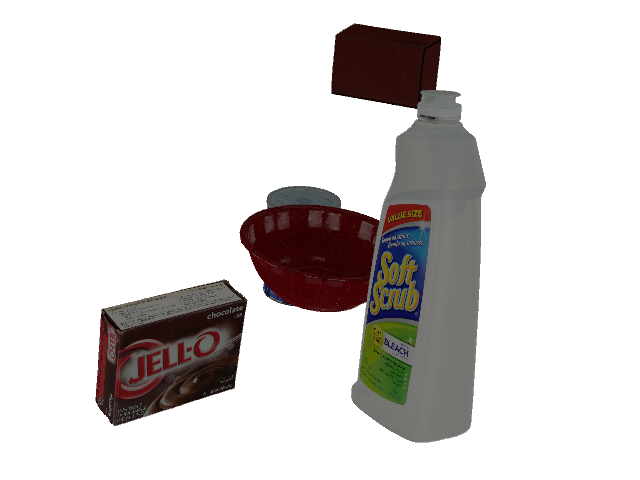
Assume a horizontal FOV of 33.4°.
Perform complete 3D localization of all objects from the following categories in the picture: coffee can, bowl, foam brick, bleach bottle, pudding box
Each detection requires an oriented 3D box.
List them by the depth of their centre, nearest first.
[{"bbox_3d":[0.075,0.015,0.786,0.068,0.251,0.103,-7,18,-29],"label":"bleach bottle"},{"bbox_3d":[-0.116,0.085,0.830,0.113,0.090,0.039,-15,40,-36],"label":"pudding box"},{"bbox_3d":[0.054,-0.144,0.877,0.078,0.051,0.052,13,25,18],"label":"foam brick"},{"bbox_3d":[0.002,0.022,1.010,0.162,0.055,0.162,6,24,-3],"label":"bowl"},{"bbox_3d":[-0.027,0.007,1.491,0.103,0.140,0.103,3,25,-2],"label":"coffee can"}]
